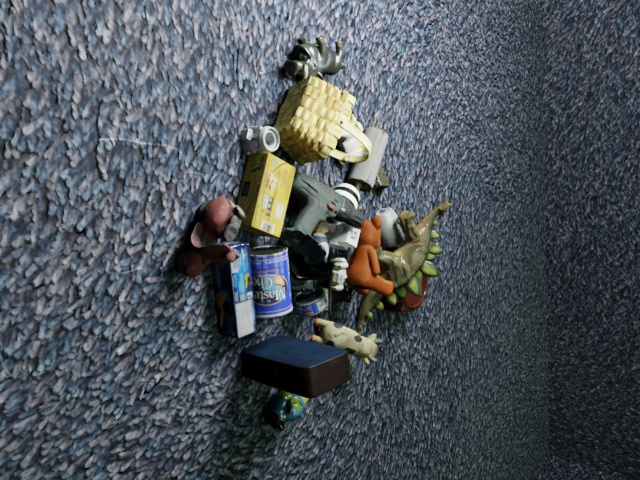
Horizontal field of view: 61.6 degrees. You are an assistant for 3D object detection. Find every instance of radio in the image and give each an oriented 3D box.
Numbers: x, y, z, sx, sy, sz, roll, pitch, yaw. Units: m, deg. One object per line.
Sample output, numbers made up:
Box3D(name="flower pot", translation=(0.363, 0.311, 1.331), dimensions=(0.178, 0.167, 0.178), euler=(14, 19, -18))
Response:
Box3D(name="radio", translation=(-0.058, 0.276, 1.193), dimensions=(0.131, 0.230, 0.073), euler=(-14, 101, -46))

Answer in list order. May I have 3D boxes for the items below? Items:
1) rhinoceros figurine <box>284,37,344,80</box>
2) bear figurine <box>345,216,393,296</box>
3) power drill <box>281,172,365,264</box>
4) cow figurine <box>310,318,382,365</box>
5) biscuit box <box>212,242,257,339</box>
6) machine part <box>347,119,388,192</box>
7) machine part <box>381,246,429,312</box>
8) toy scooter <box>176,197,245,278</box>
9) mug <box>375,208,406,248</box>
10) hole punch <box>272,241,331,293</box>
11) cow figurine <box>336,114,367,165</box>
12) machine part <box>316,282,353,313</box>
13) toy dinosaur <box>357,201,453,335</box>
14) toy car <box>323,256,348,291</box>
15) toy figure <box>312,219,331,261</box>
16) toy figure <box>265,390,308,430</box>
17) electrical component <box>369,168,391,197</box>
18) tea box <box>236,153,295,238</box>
Box3D(name="rhinoceros figurine", translation=(-0.015, -0.432, 1.301), dimensions=(0.190, 0.073, 0.112), euler=(-26, 124, -49))
Box3D(name="bear figurine", translation=(0.131, 0.041, 1.447), dimensions=(0.131, 0.120, 0.196), euler=(30, 64, -43))
Box3D(name="power drill", translation=(0.003, -0.045, 1.277), dimensions=(0.232, 0.086, 0.207), euler=(37, 53, -19))
Box3D(name="cow figurine", translation=(0.080, 0.273, 1.447), dimensions=(0.194, 0.127, 0.085), euler=(32, 72, -46))
Box3D(name="biscuit box", translation=(-0.184, 0.104, 1.146), dimensions=(0.059, 0.063, 0.202), euler=(-16, 106, -49))
Box3D(name="machine part", translation=(0.134, -0.225, 1.500), dimensions=(0.079, 0.079, 0.243), euler=(36, 66, -48))
Box3D(name="machine part", translation=(0.268, 0.121, 1.702), dimensions=(0.201, 0.087, 0.200), euler=(-1, 95, -50))
Box3D(name="toy scooter", translation=(-0.199, -0.005, 1.058), dimensions=(0.075, 0.135, 0.184), euler=(45, 59, -43))
Box3D(name="mug", translation=(0.215, -0.042, 1.606), dimensions=(0.081, 0.110, 0.107), euler=(-46, 117, -43))
Box3D(name="hole punch", translation=(-0.051, 0.066, 1.287), dimensions=(0.142, 0.092, 0.116), euler=(-2, 55, -33))
Box3D(name="cow figurine", translation=(0.062, -0.281, 1.406), dimensions=(0.167, 0.098, 0.068), euler=(61, 5, -33))
Box3D(name="machine part", translation=(0.036, 0.150, 1.451), dimensions=(0.139, 0.039, 0.084), euler=(-4, 89, -49))
Box3D(name="toy dinosaur", translation=(0.227, 0.079, 1.550), dimensions=(0.198, 0.105, 0.471), euler=(40, 99, -11))
Box3D(name="toy car", translation=(0.041, 0.083, 1.362), dimensions=(0.202, 0.056, 0.073), euler=(-102, -155, -86))
Box3D(name="toy figure", translation=(-0.003, -0.004, 1.370), dimensions=(0.064, 0.058, 0.154), euler=(13, 82, -70))
Box3D(name="toy figure", translation=(-0.064, 0.375, 1.315), dimensions=(0.180, 0.082, 0.089), euler=(-44, 129, -36))
Box3D(name="electrical component", translation=(0.167, -0.171, 1.578), dimensions=(0.102, 0.045, 0.078), euler=(-14, 77, -53))
Box3D(name="tea box", translation=(-0.124, -0.098, 1.195), dimensions=(0.098, 0.068, 0.169), euler=(26, 73, -50))
